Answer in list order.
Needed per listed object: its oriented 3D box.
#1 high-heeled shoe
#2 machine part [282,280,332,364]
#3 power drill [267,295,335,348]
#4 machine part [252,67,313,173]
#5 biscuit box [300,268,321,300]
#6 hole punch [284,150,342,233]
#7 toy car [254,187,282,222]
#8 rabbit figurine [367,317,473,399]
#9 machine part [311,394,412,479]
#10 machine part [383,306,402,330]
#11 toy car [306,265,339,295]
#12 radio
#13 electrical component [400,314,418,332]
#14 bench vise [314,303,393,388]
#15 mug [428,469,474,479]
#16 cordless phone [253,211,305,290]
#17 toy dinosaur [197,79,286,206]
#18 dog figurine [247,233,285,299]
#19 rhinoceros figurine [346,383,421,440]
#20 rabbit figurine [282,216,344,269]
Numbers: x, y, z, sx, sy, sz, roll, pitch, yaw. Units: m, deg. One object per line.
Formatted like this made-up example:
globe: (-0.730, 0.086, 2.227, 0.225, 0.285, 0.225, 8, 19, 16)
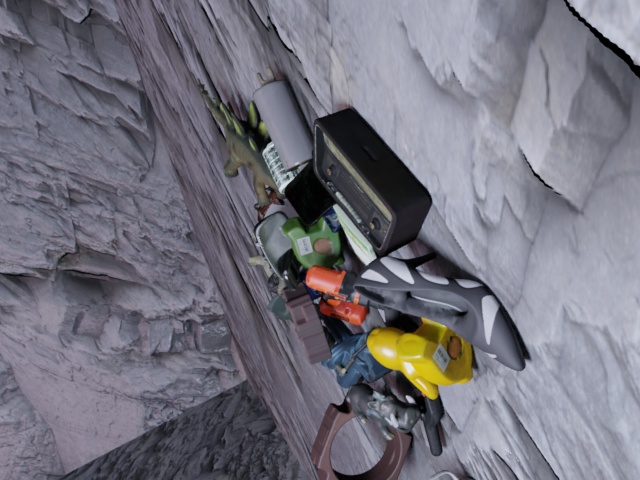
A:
high-heeled shoe: (0.162, 0.107, 0.763, 0.249, 0.145, 0.086, 53, 158, 37)
machine part: (-0.030, 0.176, 1.145, 0.179, 0.056, 0.179, 160, 89, -84)
power drill: (-0.045, 0.217, 1.424, 0.208, 0.086, 0.231, 30, 167, 36)
machine part: (-0.068, -0.226, 1.071, 0.243, 0.079, 0.079, 67, 161, -2)
biscuit box: (-0.042, 0.113, 1.431, 0.203, 0.059, 0.062, 4, 116, 68)
hole punch: (0.014, -0.087, 1.018, 0.092, 0.116, 0.142, 22, -150, -51)
toy car: (-0.142, -0.082, 1.480, 0.089, 0.053, 0.202, 67, 162, 6)
rabbit figurine: (0.161, 0.179, 0.888, 0.173, 0.122, 0.162, -9, 134, 46)
machine part: (0.094, 0.477, 1.247, 0.087, 0.201, 0.201, 174, 118, -76)
machine part: (0.133, 0.120, 0.955, 0.039, 0.084, 0.138, 18, 131, 30)
toy car: (-0.008, 0.056, 1.286, 0.202, 0.056, 0.073, 51, 150, 32)
radio: (0.073, -0.092, 0.867, 0.230, 0.073, 0.131, 55, 158, 28)
electrical component: (0.166, 0.176, 1.018, 0.094, 0.021, 0.063, 46, 153, 43)
bench vise: (0.057, 0.229, 1.230, 0.241, 0.129, 0.223, 52, 154, 24)
mug: (0.256, 0.494, 1.031, 0.109, 0.107, 0.081, 66, 160, 10)
cordless phone: (-0.087, 0.028, 1.147, 0.184, 0.089, 0.146, -100, -16, -73)
toy dinosaur: (-0.181, -0.239, 1.327, 0.472, 0.105, 0.198, 42, 143, 31)
dog figurine: (-0.090, 0.044, 1.371, 0.191, 0.121, 0.172, 35, 118, 56)
rhinoceros figurine: (0.132, 0.341, 1.101, 0.190, 0.073, 0.112, 4, 125, 57)
rabbit figurine: (-0.002, -0.004, 1.163, 0.170, 0.121, 0.159, -114, -1, -70)
